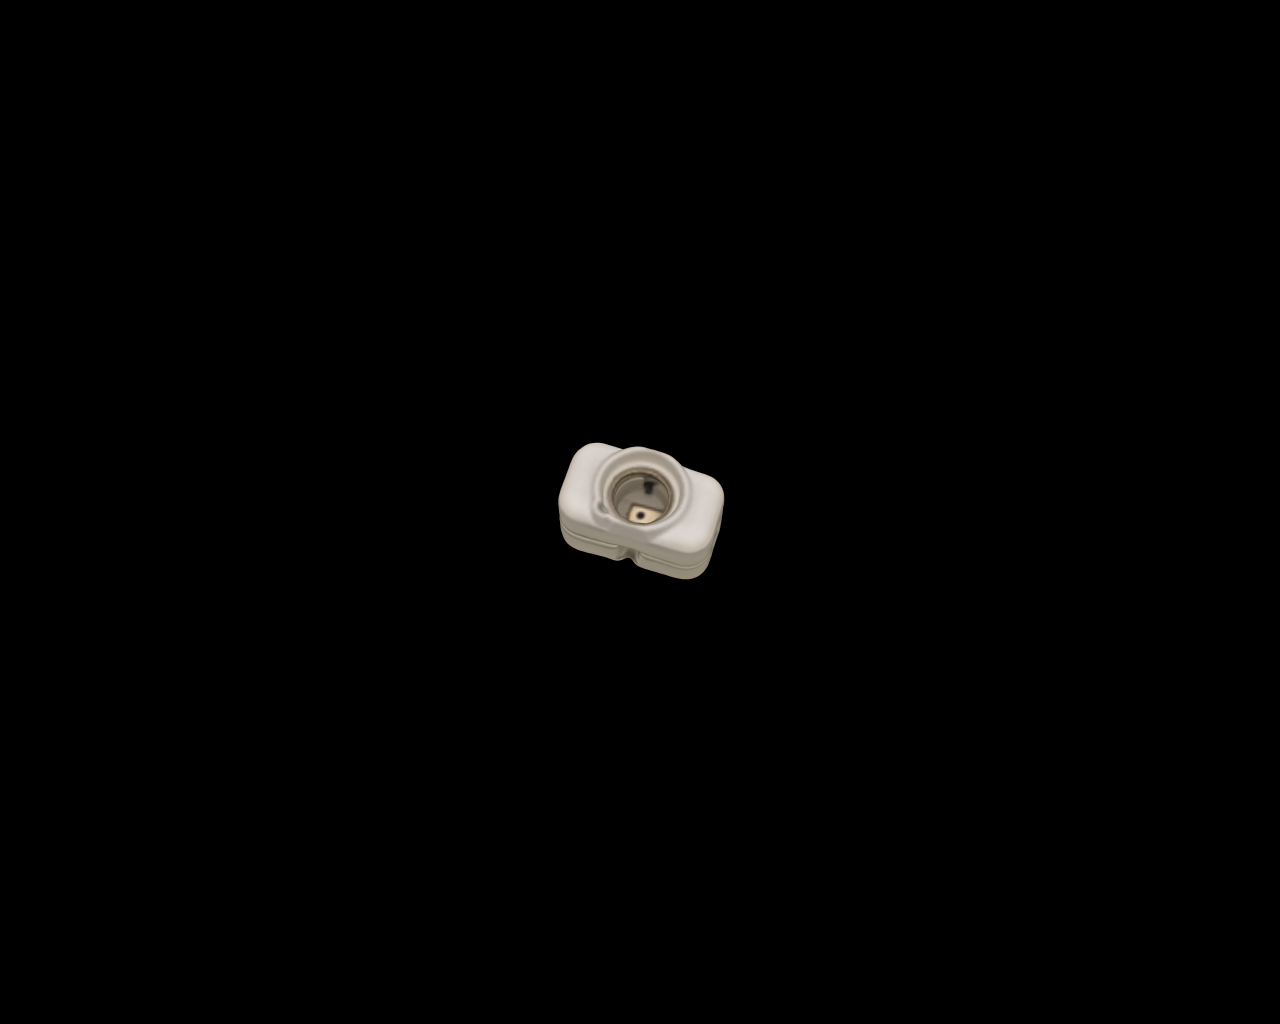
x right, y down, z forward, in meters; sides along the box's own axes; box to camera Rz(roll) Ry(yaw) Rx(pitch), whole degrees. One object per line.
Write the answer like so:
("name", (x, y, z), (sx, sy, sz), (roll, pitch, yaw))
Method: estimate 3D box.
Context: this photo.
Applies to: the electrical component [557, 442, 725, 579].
("electrical component", (0.001, -0.003, 0.650), (0.095, 0.054, 0.059), (17, -22, 7))
